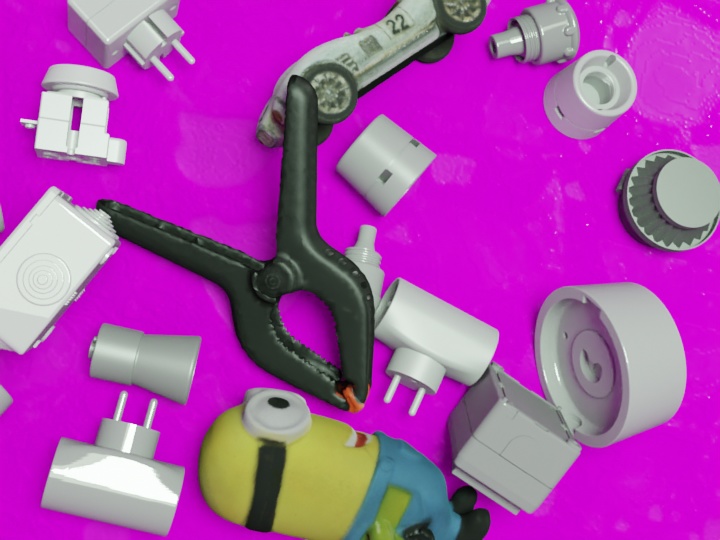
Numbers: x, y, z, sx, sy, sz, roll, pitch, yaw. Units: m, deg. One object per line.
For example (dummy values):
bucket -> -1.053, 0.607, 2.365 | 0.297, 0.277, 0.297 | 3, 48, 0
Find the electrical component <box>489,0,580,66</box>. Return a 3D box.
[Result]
electrical component -> 0.125, -0.170, 0.783 | 0.062, 0.048, 0.048 | -17, 84, -10

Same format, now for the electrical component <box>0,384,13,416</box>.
electrical component -> -0.240, 0.077, 0.635 | 0.055, 0.055, 0.047 | 44, 69, -3

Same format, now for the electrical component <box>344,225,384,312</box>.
electrical component -> 0.000, 0.000, 0.722 | 0.035, 0.035, 0.061 | 15, 73, -11

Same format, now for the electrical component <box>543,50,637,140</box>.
electrical component -> 0.169, -0.128, 0.783 | 0.055, 0.047, 0.055 | 3, 79, -14

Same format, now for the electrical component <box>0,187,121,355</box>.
electrical component -> -0.188, 0.001, 0.639 | 0.048, 0.100, 0.099 | 39, 84, -8

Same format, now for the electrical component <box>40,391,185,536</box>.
electrical component -> -0.145, 0.115, 0.657 | 0.077, 0.044, 0.079 | 16, 76, -11

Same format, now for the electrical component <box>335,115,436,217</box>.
electrical component -> 0.016, -0.072, 0.730 | 0.047, 0.055, 0.055 | 41, 72, 0

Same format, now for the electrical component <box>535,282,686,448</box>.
electrical component -> 0.172, 0.059, 0.719 | 0.060, 0.108, 0.108 | -10, 82, -22

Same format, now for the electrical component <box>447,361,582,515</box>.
electrical component -> 0.095, 0.108, 0.702 | 0.062, 0.096, 0.061 | 34, 101, -6

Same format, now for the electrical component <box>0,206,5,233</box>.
electrical component -> -0.270, -0.083, 0.659 | 0.074, 0.052, 0.138 | -12, 82, -16

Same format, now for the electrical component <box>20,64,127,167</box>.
electrical component -> -0.182, -0.099, 0.689 | 0.066, 0.048, 0.055 | 7, 85, -13

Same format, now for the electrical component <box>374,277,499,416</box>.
electrical component -> 0.042, 0.057, 0.717 | 0.077, 0.043, 0.079 | 28, 74, -8

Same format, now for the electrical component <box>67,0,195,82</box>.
electrical component -> -0.143, -0.159, 0.709 | 0.066, 0.047, 0.076 | -43, 92, -18

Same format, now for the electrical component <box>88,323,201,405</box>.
electrical component -> -0.136, 0.056, 0.673 | 0.065, 0.044, 0.044 | 13, 76, -7
